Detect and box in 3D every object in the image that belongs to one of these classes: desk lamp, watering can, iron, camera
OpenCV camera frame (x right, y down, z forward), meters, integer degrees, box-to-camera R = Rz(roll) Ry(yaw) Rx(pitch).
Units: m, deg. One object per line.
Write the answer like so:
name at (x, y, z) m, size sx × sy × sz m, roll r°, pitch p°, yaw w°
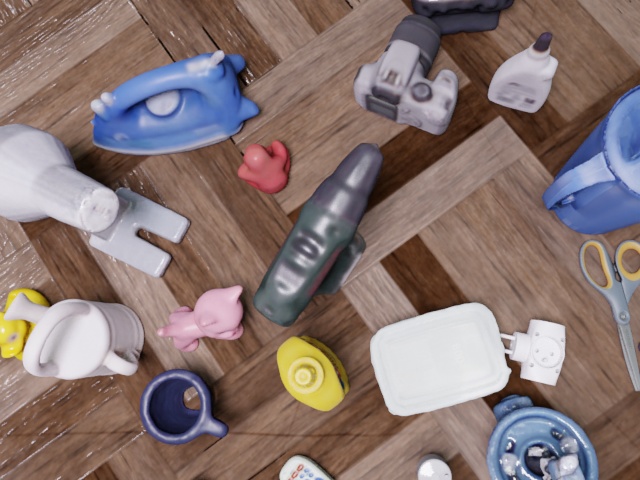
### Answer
desk lamp at (-0.305, -0.049, 0.747) m, size 0.203 × 0.213 × 0.118 m, roll 24°, pitch 83°, yaw 9°
watering can at (-0.316, 0.125, 0.728) m, size 0.172 × 0.194 × 0.101 m, roll 5°, pitch 81°, yaw 6°
iron at (-0.225, -0.194, 0.801) m, size 0.258 × 0.141 × 0.118 m, roll -18°, pitch 79°, yaw 2°
camera at (0.133, -0.239, 0.796) m, size 0.143 × 0.101 × 0.137 m, roll 23°, pitch 83°, yaw 9°

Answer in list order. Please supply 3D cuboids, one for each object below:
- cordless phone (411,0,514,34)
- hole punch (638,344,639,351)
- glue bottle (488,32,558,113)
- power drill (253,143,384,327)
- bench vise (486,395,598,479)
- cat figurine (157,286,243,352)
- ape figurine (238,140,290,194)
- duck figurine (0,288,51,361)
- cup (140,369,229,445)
cordless phone at (0.198, -0.363, 0.768) m, size 0.147 × 0.185 × 0.094 m, roll -9°, pitch 79°, yaw 4°
hole punch at (0.475, 0.149, 0.703) m, size 0.108 × 0.091 × 0.101 m, roll -28°, pitch 79°, yaw 0°
glue bottle at (0.271, -0.221, 0.743) m, size 0.078 × 0.173 × 0.037 m, roll 20°, pitch 83°, yaw 9°
power drill at (0.007, 0.003, 0.712) m, size 0.075 × 0.208 × 0.230 m, roll 32°, pitch 85°, yaw 10°
bench vise at (0.272, 0.281, 0.634) m, size 0.121 × 0.220 × 0.207 m, roll -34°, pitch 79°, yaw -1°
cat figurine at (-0.151, 0.104, 0.755) m, size 0.127 × 0.118 × 0.067 m, roll -18°, pitch 79°, yaw 2°
ape figurine at (-0.080, -0.107, 0.798) m, size 0.078 × 0.092 × 0.076 m, roll -18°, pitch 79°, yaw 2°
duck figurine at (-0.422, 0.117, 0.794) m, size 0.077 × 0.086 × 0.104 m, roll -11°, pitch 79°, yaw 4°
cup at (-0.163, 0.219, 0.748) m, size 0.117 × 0.095 × 0.092 m, roll 24°, pitch 83°, yaw 9°
